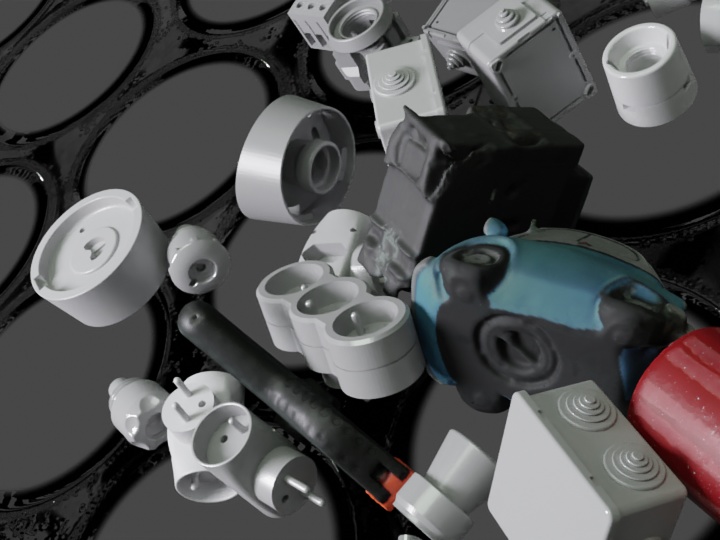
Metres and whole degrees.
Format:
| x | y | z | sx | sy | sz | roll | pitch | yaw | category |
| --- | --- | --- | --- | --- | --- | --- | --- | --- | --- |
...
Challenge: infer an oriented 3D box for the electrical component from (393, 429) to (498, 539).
| x | y | z | sx | sy | sz | roll | pitch | yaw | category |
| --- | --- | --- | --- | --- | --- | --- | --- | --- | --- |
| 0.052 | 0.125 | 0.611 | 0.055 | 0.045 | 0.045 | -48 | 45 | -9 | electrical component |

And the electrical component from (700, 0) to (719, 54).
| x | y | z | sx | sy | sz | roll | pitch | yaw | category |
| --- | --- | --- | --- | --- | --- | --- | --- | --- | --- |
| 0.270 | -0.166 | 0.705 | 0.081 | 0.043 | 0.043 | 4 | 58 | 35 | electrical component |

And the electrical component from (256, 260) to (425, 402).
| x | y | z | sx | sy | sz | roll | pitch | yaw | category |
| --- | --- | --- | --- | --- | --- | --- | --- | --- | --- |
| -0.009 | 0.048 | 0.664 | 0.052 | 0.073 | 0.138 | -29 | 28 | -22 | electrical component |

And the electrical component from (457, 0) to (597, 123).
| x | y | z | sx | sy | sz | roll | pitch | yaw | category |
| --- | --- | --- | --- | --- | --- | --- | --- | --- | --- |
| 0.114 | -0.152 | 0.758 | 0.062 | 0.096 | 0.061 | -37 | 43 | 3 | electrical component |

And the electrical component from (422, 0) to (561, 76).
| x | y | z | sx | sy | sz | roll | pitch | yaw | category |
| --- | --- | --- | --- | --- | --- | --- | --- | --- | --- |
| 0.100 | -0.187 | 0.827 | 0.062 | 0.061 | 0.096 | 29 | 82 | 44 | electrical component |

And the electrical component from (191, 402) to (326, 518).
| x | y | z | sx | sy | sz | roll | pitch | yaw | category |
| --- | --- | --- | --- | --- | --- | --- | --- | --- | --- |
| -0.053 | 0.123 | 0.657 | 0.079 | 0.077 | 0.043 | 20 | 68 | 41 | electrical component |

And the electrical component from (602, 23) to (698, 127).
| x | y | z | sx | sy | sz | roll | pitch | yaw | category |
| --- | --- | --- | --- | --- | --- | --- | --- | --- | --- |
| 0.194 | -0.132 | 0.725 | 0.055 | 0.047 | 0.055 | -18 | 48 | 21 | electrical component |

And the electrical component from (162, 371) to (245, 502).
| x | y | z | sx | sy | sz | roll | pitch | yaw | category |
| --- | --- | --- | --- | --- | --- | --- | --- | --- | --- |
| -0.106 | 0.101 | 0.709 | 0.044 | 0.079 | 0.077 | -13 | 49 | 12 | electrical component |

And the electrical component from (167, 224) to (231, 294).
| x | y | z | sx | sy | sz | roll | pitch | yaw | category |
| --- | --- | --- | --- | --- | --- | --- | --- | --- | --- |
| -0.130 | -0.014 | 0.844 | 0.048 | 0.048 | 0.062 | -37 | 37 | 2 | electrical component |

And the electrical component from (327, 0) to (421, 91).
| x | y | z | sx | sy | sz | roll | pitch | yaw | category |
| --- | --- | --- | --- | --- | --- | --- | --- | --- | --- |
| 0.009 | -0.187 | 0.883 | 0.078 | 0.057 | 0.058 | 4 | 58 | 35 | electrical component |

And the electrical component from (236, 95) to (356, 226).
| x | y | z | sx | sy | sz | roll | pitch | yaw | category |
| --- | --- | --- | --- | --- | --- | --- | --- | --- | --- |
| -0.050 | -0.081 | 0.810 | 0.064 | 0.099 | 0.099 | 16 | 65 | 33 | electrical component |

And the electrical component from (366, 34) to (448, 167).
| x | y | z | sx | sy | sz | roll | pitch | yaw | category |
| --- | --- | --- | --- | --- | --- | --- | --- | --- | --- |
| 0.039 | -0.104 | 0.767 | 0.048 | 0.099 | 0.099 | -14 | 48 | 7 | electrical component |

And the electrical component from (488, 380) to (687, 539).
| x | y | z | sx | sy | sz | roll | pitch | yaw | category |
| --- | --- | --- | --- | --- | --- | --- | --- | --- | --- |
| 0.113 | 0.116 | 0.544 | 0.048 | 0.099 | 0.099 | -11 | 39 | -22 | electrical component |

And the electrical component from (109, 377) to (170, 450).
| x | y | z | sx | sy | sz | roll | pitch | yaw | category |
| --- | --- | --- | --- | --- | --- | --- | --- | --- | --- |
| -0.159 | 0.098 | 0.772 | 0.043 | 0.043 | 0.062 | -49 | 44 | -10 | electrical component |

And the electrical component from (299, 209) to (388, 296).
| x | y | z | sx | sy | sz | roll | pitch | yaw | category |
| --- | --- | --- | --- | --- | --- | --- | --- | --- | --- |
| 0.000 | 0.000 | 0.747 | 0.079 | 0.043 | 0.077 | -1 | 55 | 32 | electrical component |

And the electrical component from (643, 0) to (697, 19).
| x | y | z | sx | sy | sz | roll | pitch | yaw | category |
| --- | --- | --- | --- | --- | --- | --- | --- | --- | --- |
| 0.233 | -0.207 | 0.766 | 0.065 | 0.044 | 0.044 | -21 | 46 | 24 | electrical component |

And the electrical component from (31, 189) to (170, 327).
| x | y | z | sx | sy | sz | roll | pitch | yaw | category |
| --- | --- | --- | --- | --- | --- | --- | --- | --- | --- |
| -0.204 | -0.005 | 0.871 | 0.108 | 0.060 | 0.108 | -18 | 48 | 21 | electrical component |
